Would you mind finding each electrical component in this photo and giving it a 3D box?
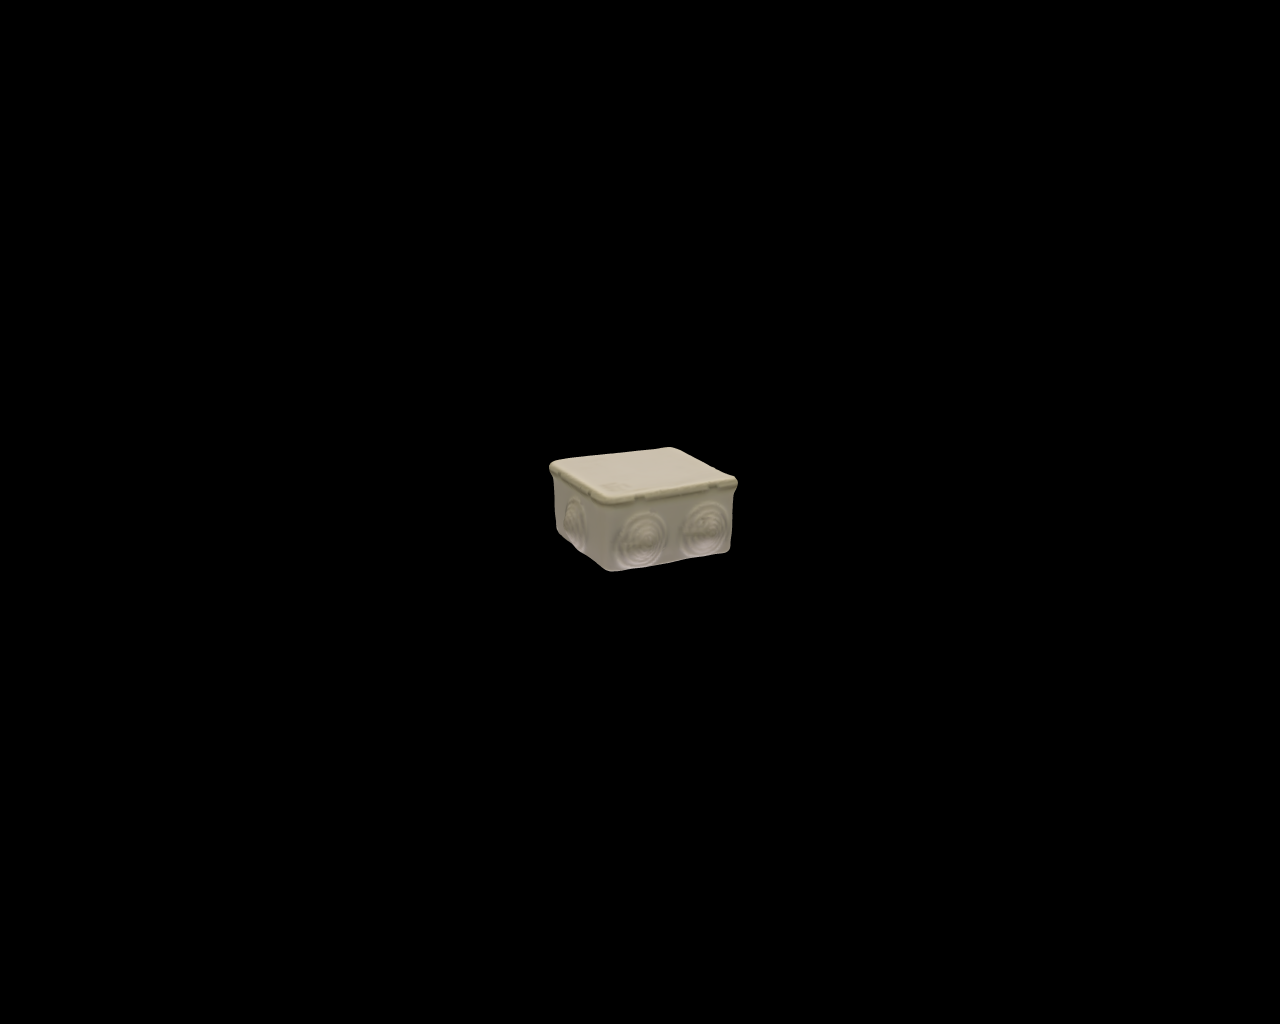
[{"bbox_3d":[0.001,-0.003,0.650,0.100,0.048,0.100,-8,20,-24],"label":"electrical component"}]
